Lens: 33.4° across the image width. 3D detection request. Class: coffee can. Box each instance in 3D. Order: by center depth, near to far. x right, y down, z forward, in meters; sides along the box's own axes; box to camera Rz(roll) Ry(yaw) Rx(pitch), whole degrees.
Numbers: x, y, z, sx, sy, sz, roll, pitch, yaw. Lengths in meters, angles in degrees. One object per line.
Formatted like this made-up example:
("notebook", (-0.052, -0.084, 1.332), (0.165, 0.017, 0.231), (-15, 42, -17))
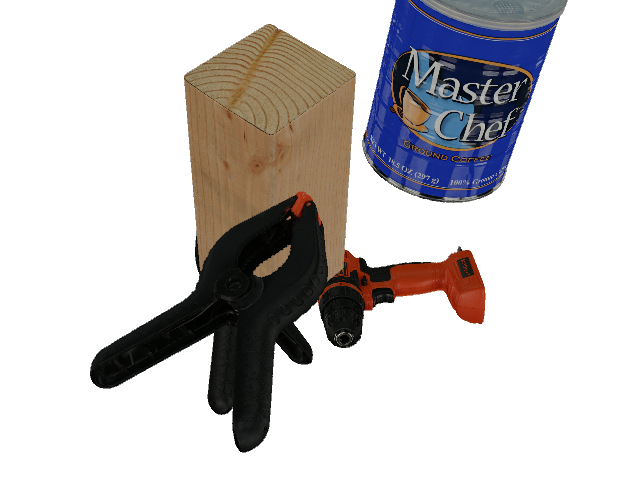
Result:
("coffee can", (0.090, -0.110, 0.693), (0.102, 0.140, 0.103), (6, 42, -6))

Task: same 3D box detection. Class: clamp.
("clamp", (-0.041, 0.045, 0.628), (0.120, 0.171, 0.039), (30, -24, 28))
("clamp", (-0.071, 0.048, 1.027), (0.036, 0.210, 0.164), (-11, -1, 30))

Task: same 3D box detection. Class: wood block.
("wood block", (-0.038, -0.045, 0.818), (0.090, 0.206, 0.090), (35, 55, 27))

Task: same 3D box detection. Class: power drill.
("power drill", (0.090, 0.062, 1.224), (0.187, 0.057, 0.184), (-1, 28, -1))
